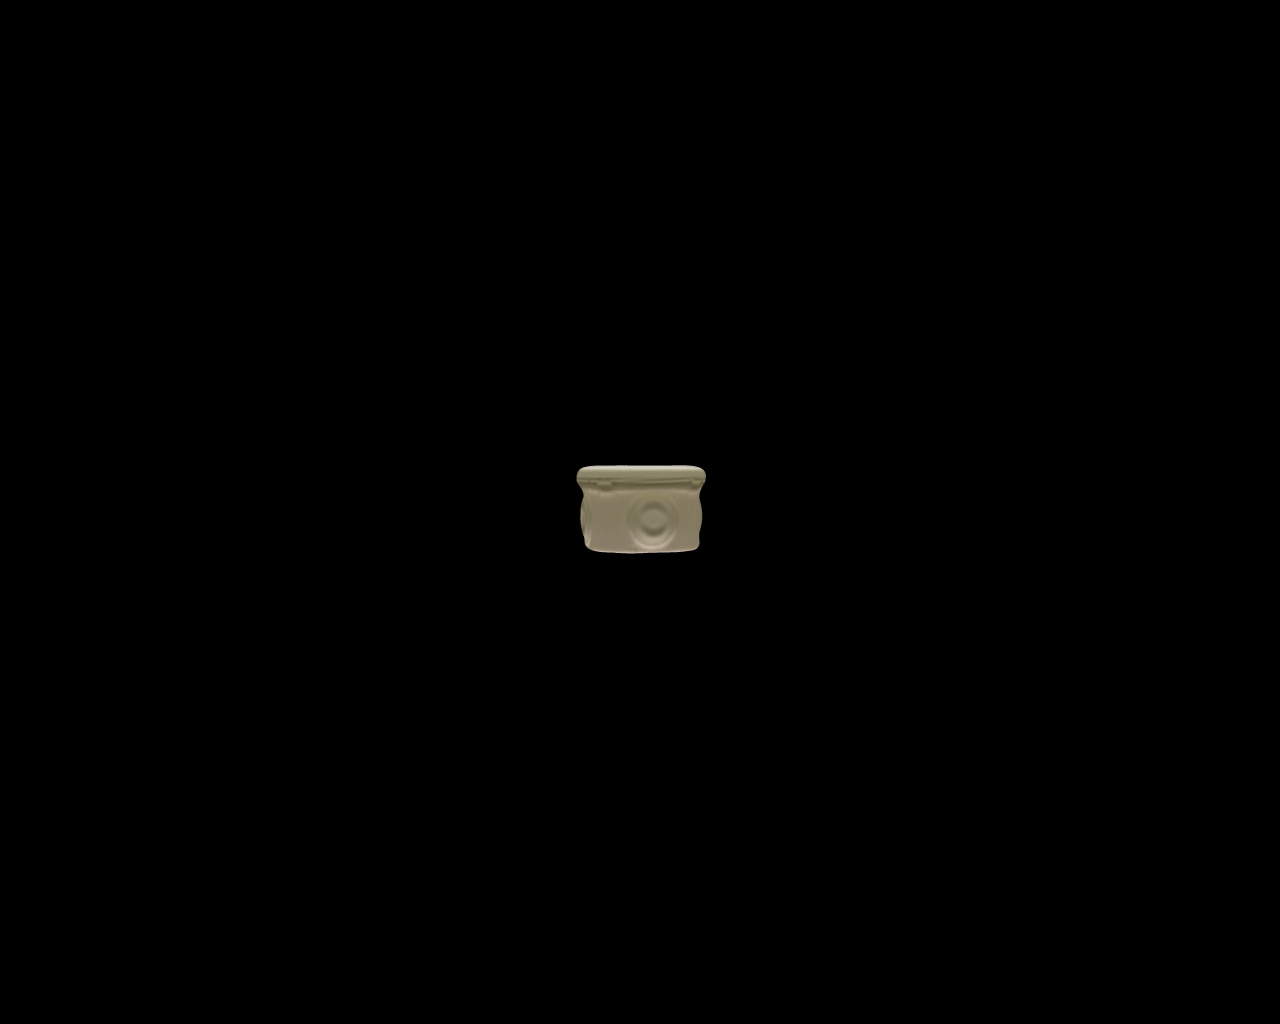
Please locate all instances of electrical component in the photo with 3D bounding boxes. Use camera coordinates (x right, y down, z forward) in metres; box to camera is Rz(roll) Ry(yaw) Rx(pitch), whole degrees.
[{"bbox_3d":[0.001,-0.003,0.650,0.080,0.051,0.080,0,2,0],"label":"electrical component"}]
